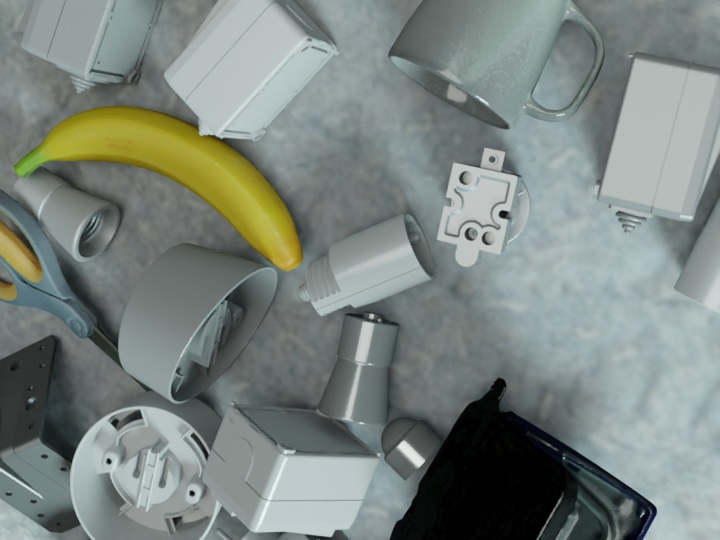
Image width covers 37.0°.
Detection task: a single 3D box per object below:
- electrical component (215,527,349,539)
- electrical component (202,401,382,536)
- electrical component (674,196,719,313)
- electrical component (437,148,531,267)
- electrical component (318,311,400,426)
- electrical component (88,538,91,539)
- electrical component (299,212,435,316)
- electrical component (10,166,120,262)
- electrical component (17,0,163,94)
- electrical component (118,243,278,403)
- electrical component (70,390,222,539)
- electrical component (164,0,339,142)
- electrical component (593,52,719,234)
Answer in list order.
[{"bbox_3d":[-0.058,0.184,0.686,0.079,0.043,0.077,39,104,10],"label":"electrical component"},{"bbox_3d":[-0.038,0.123,0.652,0.062,0.096,0.061,33,105,44],"label":"electrical component"},{"bbox_3d":[0.225,-0.007,0.586,0.079,0.043,0.077,26,101,12],"label":"electrical component"},{"bbox_3d":[0.073,-0.036,0.622,0.048,0.055,0.066,14,99,15],"label":"electrical component"},{"bbox_3d":[0.002,0.058,0.660,0.044,0.044,0.065,12,93,15],"label":"electrical component"},{"bbox_3d":[-0.175,0.200,0.722,0.043,0.043,0.062,40,103,10],"label":"electrical component"},{"bbox_3d":[0.000,0.000,0.653,0.081,0.043,0.043,-23,88,17],"label":"electrical component"},{"bbox_3d":[-0.197,-0.040,0.710,0.065,0.044,0.044,31,103,16],"label":"electrical component"},{"bbox_3d":[-0.170,-0.160,0.679,0.061,0.062,0.096,25,101,13],"label":"electrical component"},{"bbox_3d":[-0.099,0.033,0.658,0.064,0.099,0.099,22,101,20],"label":"electrical component"},{"bbox_3d":[-0.130,0.129,0.688,0.099,0.064,0.099,5,109,14],"label":"electrical component"},{"bbox_3d":[-0.072,-0.123,0.654,0.096,0.062,0.061,-45,82,15],"label":"electrical component"},{"bbox_3d":[0.168,-0.064,0.588,0.061,0.062,0.096,15,99,15],"label":"electrical component"}]
